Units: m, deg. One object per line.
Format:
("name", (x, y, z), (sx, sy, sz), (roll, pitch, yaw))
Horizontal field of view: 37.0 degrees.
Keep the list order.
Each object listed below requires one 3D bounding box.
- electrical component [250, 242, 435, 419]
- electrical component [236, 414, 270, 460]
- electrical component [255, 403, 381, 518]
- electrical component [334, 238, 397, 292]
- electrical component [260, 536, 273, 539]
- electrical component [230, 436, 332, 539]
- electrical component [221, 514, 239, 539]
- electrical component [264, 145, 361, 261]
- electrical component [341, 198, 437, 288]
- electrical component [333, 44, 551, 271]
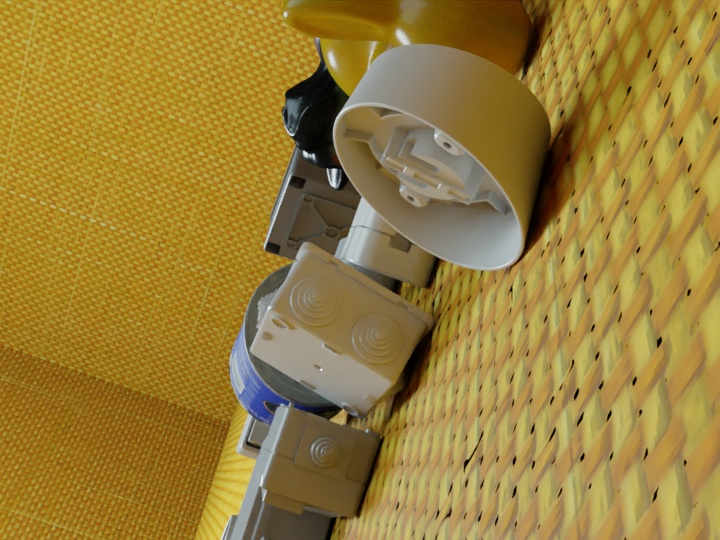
("electrical component", (-0.014, 0.040, 0.641), (0.048, 0.100, 0.099), (-59, 0, -26))
("electrical component", (-0.079, 0.146, 1.079), (0.061, 0.062, 0.096), (127, 162, -72))
("electrical component", (-0.029, 0.122, 0.673), (0.096, 0.062, 0.061), (138, 151, -79))
("electrical component", (0.000, 0.000, 0.869), (0.138, 0.052, 0.073), (125, 164, -70))
("electrical component", (-0.046, 0.196, 0.656), (0.055, 0.047, 0.055), (-160, 90, -85))
("electrical component", (-0.053, 0.171, 0.767), (0.108, 0.056, 0.108), (122, 166, -66))
("electrical component", (-0.086, 0.233, 0.876), (0.078, 0.057, 0.058), (-77, 9, -50))
("electrical component", (-0.022, -0.053, 0.980), (0.108, 0.109, 0.056), (115, 169, -46))
("electrical component", (0.024, -0.025, 0.716), (0.095, 0.054, 0.059), (-162, 91, -85))
("electrical component", (0.036, -0.051, 0.484), (0.099, 0.099, 0.064), (123, 172, -67))
